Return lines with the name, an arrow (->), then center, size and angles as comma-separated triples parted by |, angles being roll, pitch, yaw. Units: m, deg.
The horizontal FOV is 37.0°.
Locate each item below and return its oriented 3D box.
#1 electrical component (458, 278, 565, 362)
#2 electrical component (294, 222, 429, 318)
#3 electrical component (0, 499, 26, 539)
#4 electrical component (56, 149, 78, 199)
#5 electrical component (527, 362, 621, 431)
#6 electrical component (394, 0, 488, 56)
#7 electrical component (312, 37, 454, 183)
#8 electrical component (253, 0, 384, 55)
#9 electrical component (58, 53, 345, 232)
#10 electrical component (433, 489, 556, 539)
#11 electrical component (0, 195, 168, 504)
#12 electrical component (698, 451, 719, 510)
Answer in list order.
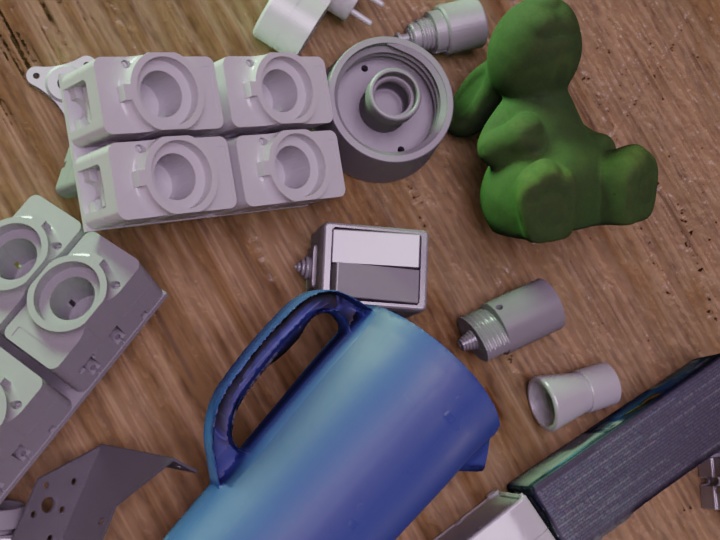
electrical component -> 0.113, 0.042, 0.831 | 0.081, 0.043, 0.043 | -24, 87, -16
electrical component -> 0.000, 0.000, 0.801 | 0.096, 0.061, 0.061 | 5, 81, -13
electrical component -> -0.248, 0.186, 0.723 | 0.066, 0.048, 0.055 | 3, 89, -13
electrical component -> -0.174, -0.090, 0.769 | 0.050, 0.056, 0.089 | 22, 76, -30
electrical component -> 0.170, 0.096, 0.838 | 0.065, 0.044, 0.044 | -14, 85, -20
electrical component -> 0.066, -0.191, 0.857 | 0.078, 0.040, 0.040 | -15, 85, -15
electrical component -> 0.020, -0.126, 0.826 | 0.108, 0.060, 0.108 | 2, 81, -13
electrical component -> -0.017, -0.218, 0.835 | 0.074, 0.052, 0.138 | 32, 76, -6
electrical component -> -0.102, -0.092, 0.747 | 0.186, 0.060, 0.105 | -10, 91, -40
electrical component -> 0.091, 0.214, 0.790 | 0.096, 0.062, 0.061 | -34, 90, -16
electrical component -> -0.234, 0.052, 0.716 | 0.105, 0.060, 0.186 | 31, 74, 22
electrical component -> 0.300, 0.167, 0.849 | 0.048, 0.055, 0.066 | -1, 82, -13
